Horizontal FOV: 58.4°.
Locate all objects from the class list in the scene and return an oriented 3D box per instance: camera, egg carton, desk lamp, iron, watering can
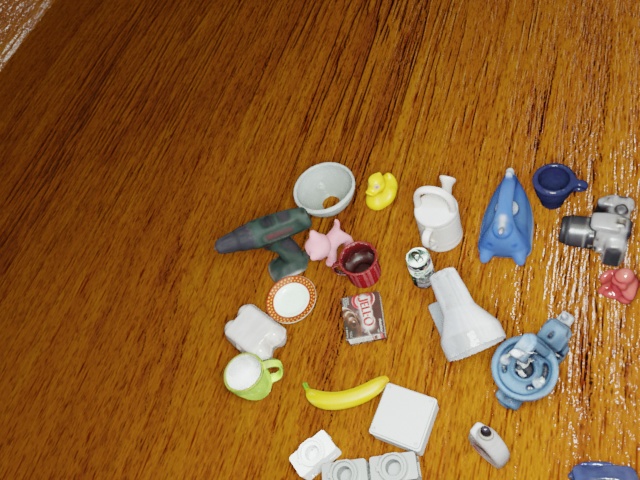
[{"bbox_3d":[0.594,-0.033,1.235,0.136,0.101,0.143,10,62,25],"label":"camera"},{"bbox_3d":[-0.154,0.222,1.350,0.149,0.070,0.107,30,72,32],"label":"egg carton"},{"bbox_3d":[0.280,0.160,1.148,0.118,0.214,0.203,-23,53,4],"label":"desk lamp"},{"bbox_3d":[0.423,-0.076,1.298,0.118,0.142,0.258,3,59,21],"label":"iron"},{"bbox_3d":[0.268,-0.069,1.315,0.100,0.194,0.173,-7,56,15],"label":"watering can"}]

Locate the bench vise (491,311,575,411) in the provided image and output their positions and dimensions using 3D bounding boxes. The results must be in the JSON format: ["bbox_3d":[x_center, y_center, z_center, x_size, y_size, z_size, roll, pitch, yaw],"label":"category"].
[{"bbox_3d":[0.395,0.202,1.077,0.121,0.220,0.207,17,65,28],"label":"bench vise"}]

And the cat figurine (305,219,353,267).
[{"bbox_3d":[0.013,0.005,1.404,0.067,0.118,0.128,31,72,33],"label":"cat figurine"}]

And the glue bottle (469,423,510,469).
[{"bbox_3d":[0.301,0.362,1.034,0.078,0.173,0.037,34,74,34],"label":"glue bottle"}]

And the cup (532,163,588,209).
[{"bbox_3d":[0.546,-0.113,1.308,0.117,0.095,0.092,11,62,25],"label":"cup"}]

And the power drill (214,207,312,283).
[{"bbox_3d":[-0.115,0.016,1.385,0.229,0.209,0.075,-28,53,0],"label":"power drill"}]

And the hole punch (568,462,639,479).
[{"bbox_3d":[0.487,0.429,0.976,0.108,0.091,0.101,-5,57,16],"label":"hole punch"}]

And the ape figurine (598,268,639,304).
[{"bbox_3d":[0.610,0.085,1.158,0.076,0.092,0.077,-19,54,7],"label":"ape figurine"}]

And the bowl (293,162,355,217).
[{"bbox_3d":[0.018,-0.120,1.511,0.167,0.075,0.167,-9,56,14],"label":"bowl"}]

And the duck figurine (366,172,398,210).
[{"bbox_3d":[0.152,-0.139,1.469,0.077,0.086,0.105,26,70,31],"label":"duck figurine"}]
